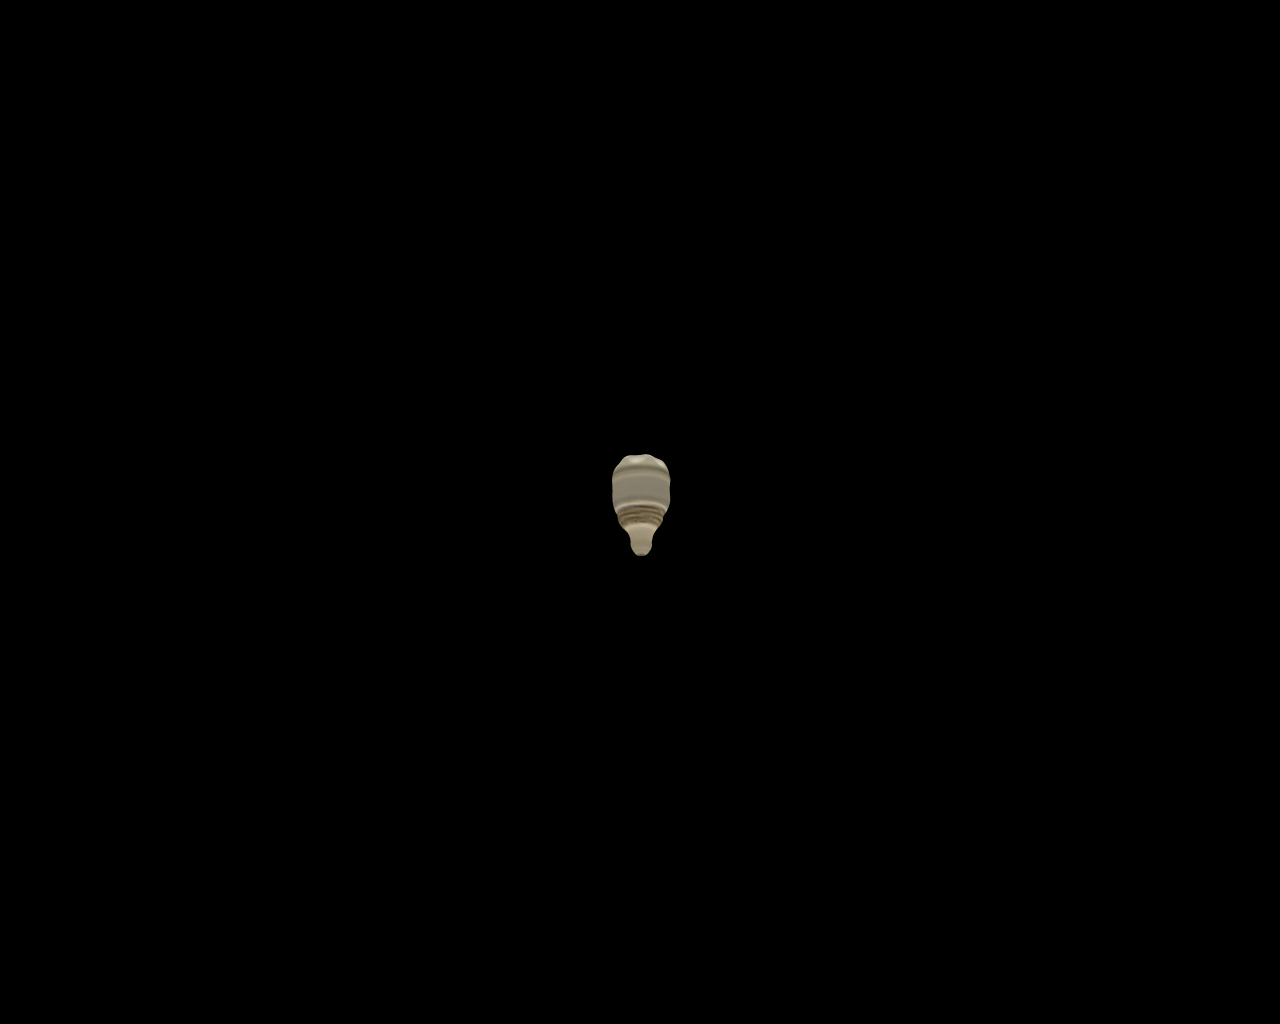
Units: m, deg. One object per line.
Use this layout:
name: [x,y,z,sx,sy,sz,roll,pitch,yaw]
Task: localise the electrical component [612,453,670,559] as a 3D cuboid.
electrical component: [0.001,-0.003,0.650,0.035,0.061,0.035,0,-20,0]
